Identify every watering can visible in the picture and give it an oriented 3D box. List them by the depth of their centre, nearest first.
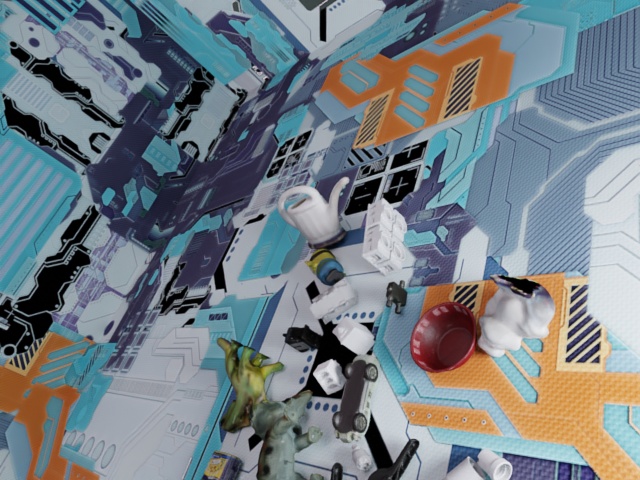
[{"bbox_3d":[0.005,-0.081,1.618,0.345,0.221,0.106,-11,30,47],"label":"watering can"}]

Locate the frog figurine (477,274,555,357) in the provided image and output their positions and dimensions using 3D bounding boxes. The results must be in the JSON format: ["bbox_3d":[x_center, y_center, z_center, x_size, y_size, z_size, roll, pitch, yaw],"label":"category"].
[{"bbox_3d":[0.378,0.156,0.999,0.138,0.123,0.158,24,113,52],"label":"frog figurine"}]

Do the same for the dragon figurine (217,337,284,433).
[{"bbox_3d":[-0.240,0.428,1.496,0.409,0.121,0.246,-1,63,54],"label":"dragon figurine"}]
